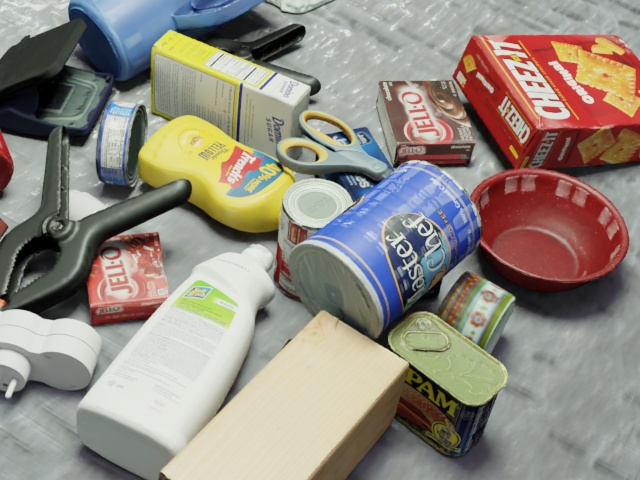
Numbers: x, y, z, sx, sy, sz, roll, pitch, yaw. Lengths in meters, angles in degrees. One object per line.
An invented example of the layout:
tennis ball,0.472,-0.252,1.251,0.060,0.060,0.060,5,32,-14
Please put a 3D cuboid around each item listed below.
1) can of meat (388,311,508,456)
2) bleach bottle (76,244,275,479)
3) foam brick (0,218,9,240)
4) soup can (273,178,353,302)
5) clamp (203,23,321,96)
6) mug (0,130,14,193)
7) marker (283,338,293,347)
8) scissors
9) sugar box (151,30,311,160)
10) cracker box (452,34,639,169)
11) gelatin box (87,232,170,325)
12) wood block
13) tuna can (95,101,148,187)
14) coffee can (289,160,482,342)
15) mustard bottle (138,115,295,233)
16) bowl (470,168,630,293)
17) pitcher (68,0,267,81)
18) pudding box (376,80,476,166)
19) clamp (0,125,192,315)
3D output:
can of meat,0.101,0.124,0.908,0.102,0.084,0.057,36,51,25
bleach bottle,-0.102,0.091,0.929,0.103,0.068,0.250,23,45,13
foam brick,-0.335,-0.002,0.967,0.078,0.051,0.053,-20,32,33
soup can,-0.007,0.001,1.002,0.068,0.102,0.068,4,46,-4
clamp,-0.082,-0.200,1.236,0.171,0.039,0.120,-14,44,-12
mug,-0.362,-0.088,1.045,0.117,0.093,0.081,-4,48,-38
marker,-0.050,0.127,0.930,0.020,0.020,0.121,27,48,18
scissors,0.037,-0.065,1.050,0.096,0.016,0.202,-30,55,-28
sugar box,-0.098,-0.151,1.148,0.176,0.093,0.048,23,47,13
cracker box,0.283,-0.162,1.206,0.213,0.072,0.164,-5,48,-26
gelatin box,-0.181,0.034,0.994,0.073,0.030,0.089,-5,46,-13
wood block,-0.027,0.164,0.846,0.091,0.090,0.205,30,48,20
tuna can,-0.201,-0.098,1.084,0.034,0.086,0.086,8,45,1
coffee can,0.057,0.009,0.923,0.103,0.103,0.140,36,56,25
mustard bottle,-0.084,-0.057,1.080,0.192,0.058,0.096,29,43,19
bowl,0.222,0.000,1.069,0.162,0.055,0.162,4,45,-4
pitcher,-0.158,-0.284,1.226,0.242,0.149,0.145,-39,92,-24
pudding box,0.116,-0.132,1.196,0.090,0.039,0.113,-2,44,-11
clamp,-0.225,-0.005,0.981,0.165,0.036,0.209,17,62,20
